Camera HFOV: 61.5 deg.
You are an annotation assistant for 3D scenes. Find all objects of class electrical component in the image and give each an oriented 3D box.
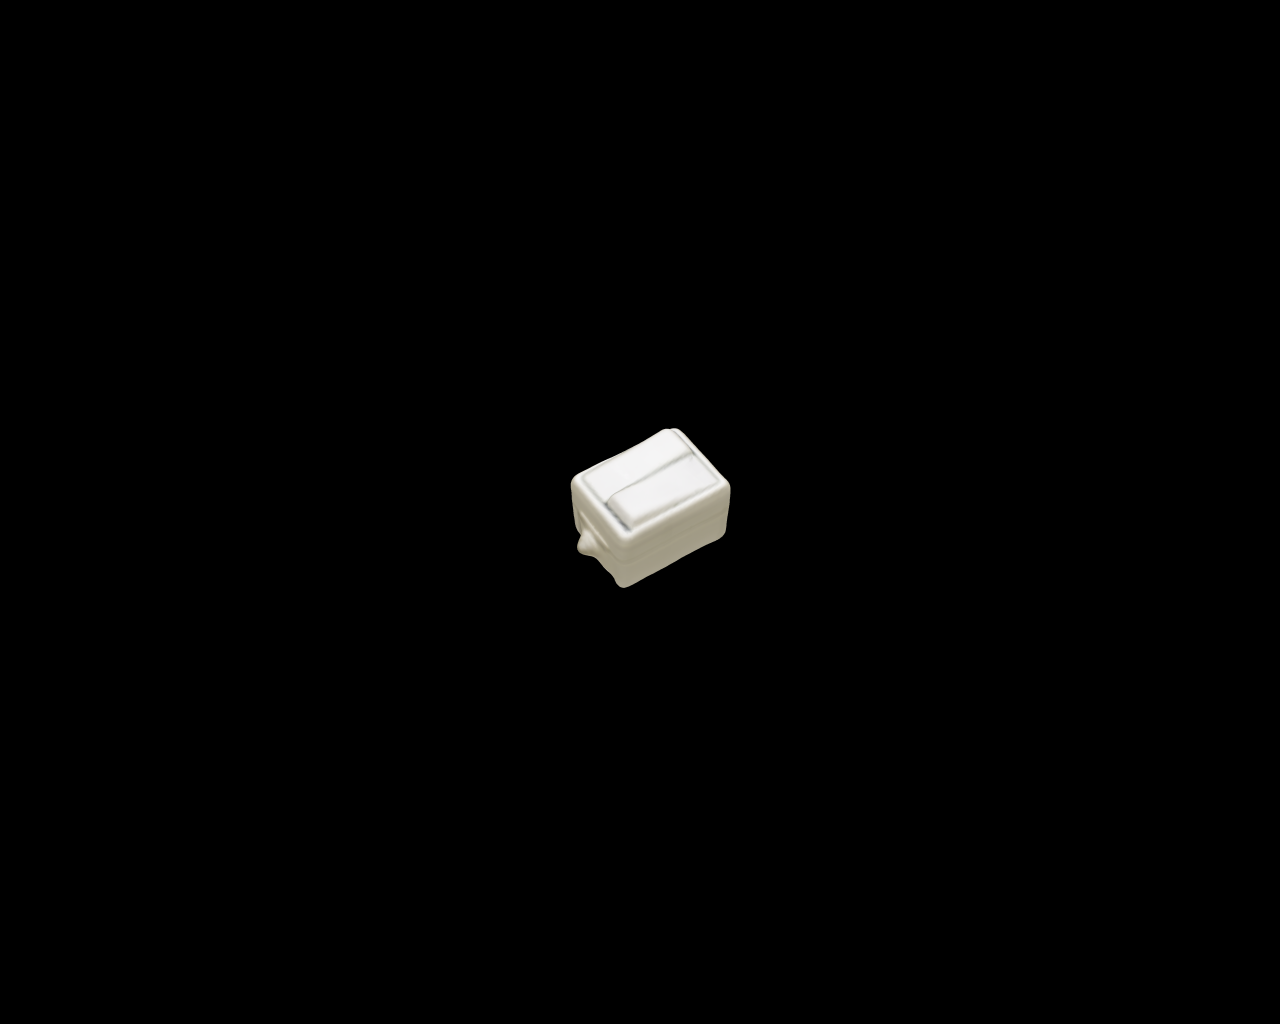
[{"bbox_3d":[0.001,-0.003,0.650,0.096,0.062,0.061,-27,-33,-19],"label":"electrical component"}]
